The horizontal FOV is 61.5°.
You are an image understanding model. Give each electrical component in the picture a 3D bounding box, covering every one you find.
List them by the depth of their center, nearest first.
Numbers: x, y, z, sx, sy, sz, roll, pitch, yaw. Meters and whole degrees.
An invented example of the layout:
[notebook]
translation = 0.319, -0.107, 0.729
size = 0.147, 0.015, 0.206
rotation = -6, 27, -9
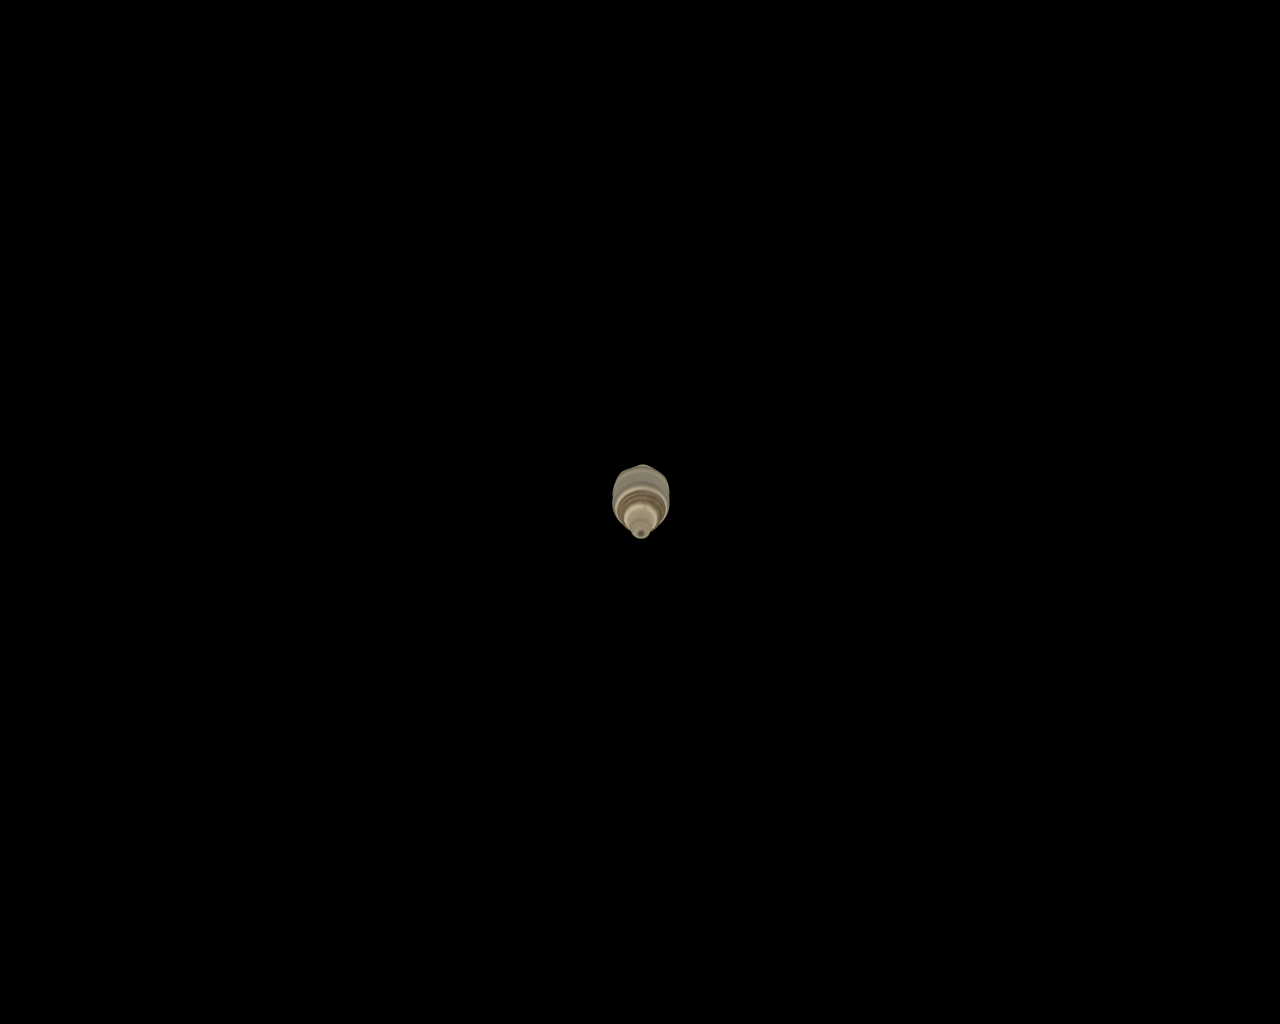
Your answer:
[electrical component]
translation = 0.001, -0.003, 0.650
size = 0.035, 0.035, 0.061
rotation = 0, 30, 0
